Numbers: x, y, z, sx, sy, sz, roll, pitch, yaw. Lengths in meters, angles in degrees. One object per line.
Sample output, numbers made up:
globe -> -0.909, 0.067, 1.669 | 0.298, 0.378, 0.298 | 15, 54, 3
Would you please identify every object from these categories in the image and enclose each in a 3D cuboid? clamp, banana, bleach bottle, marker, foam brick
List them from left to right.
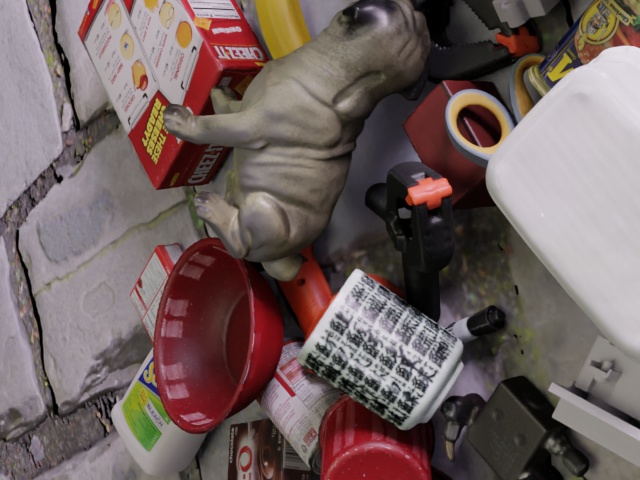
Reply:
bleach bottle -> -0.126, 0.117, 1.047 | 0.103, 0.067, 0.251 | 52, 129, 32
banana -> -0.029, -0.212, 0.898 | 0.070, 0.037, 0.198 | 1, 96, 51
clamp -> 0.064, -0.016, 0.768 | 0.171, 0.039, 0.120 | 95, 151, -64
clamp -> 0.070, -0.162, 0.786 | 0.210, 0.036, 0.165 | 40, 125, 39
marker -> 0.095, 0.075, 0.805 | 0.121, 0.020, 0.020 | -32, 71, 48
foam brick -> 0.105, -0.066, 0.746 | 0.051, 0.052, 0.078 | -48, 59, 43

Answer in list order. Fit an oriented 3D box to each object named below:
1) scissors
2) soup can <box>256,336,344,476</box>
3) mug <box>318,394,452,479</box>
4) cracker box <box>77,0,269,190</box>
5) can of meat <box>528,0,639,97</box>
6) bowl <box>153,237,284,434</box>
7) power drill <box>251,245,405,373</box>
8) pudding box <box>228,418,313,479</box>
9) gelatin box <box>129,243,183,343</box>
scissors -> 0.134, -0.028, 0.679 | 0.016, 0.096, 0.202 | 68, -163, -68
soup can -> -0.008, 0.139, 0.901 | 0.102, 0.068, 0.069 | 47, 128, 36
mug -> 0.052, 0.175, 0.803 | 0.093, 0.117, 0.081 | -59, 6, 18
cracker box -> -0.142, -0.181, 1.015 | 0.214, 0.071, 0.164 | 60, 136, 24
can of meat -> 0.188, -0.098, 0.638 | 0.084, 0.057, 0.102 | -52, 57, 37
bowl -> -0.078, 0.081, 0.887 | 0.162, 0.055, 0.162 | -17, 69, 51
power drill -> -0.006, 0.001, 0.889 | 0.188, 0.057, 0.185 | 58, 137, 31
pudding box -> -0.047, 0.219, 0.960 | 0.090, 0.039, 0.113 | -20, 60, 49
gelatin box -> -0.157, 0.059, 1.100 | 0.073, 0.030, 0.089 | 58, 134, 26
